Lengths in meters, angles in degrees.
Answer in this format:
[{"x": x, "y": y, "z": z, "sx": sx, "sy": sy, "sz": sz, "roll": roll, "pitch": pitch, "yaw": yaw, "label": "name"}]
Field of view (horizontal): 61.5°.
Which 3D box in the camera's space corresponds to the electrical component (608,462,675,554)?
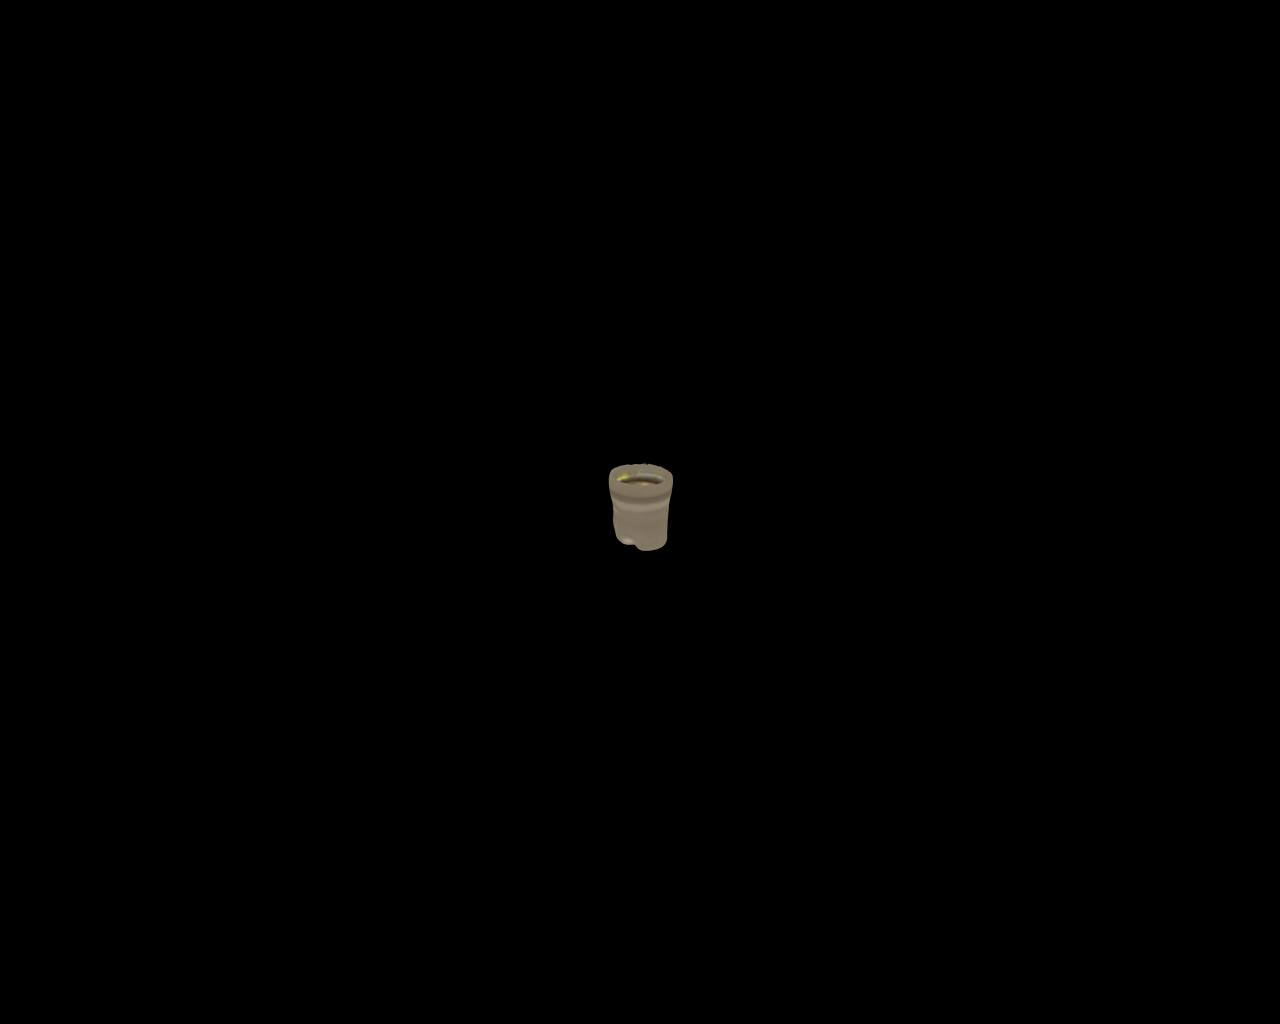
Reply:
[{"x": 0.001, "y": -0.003, "z": 0.650, "sx": 0.040, "sy": 0.046, "sz": 0.040, "roll": 0, "pitch": 23, "yaw": 0, "label": "electrical component"}]
